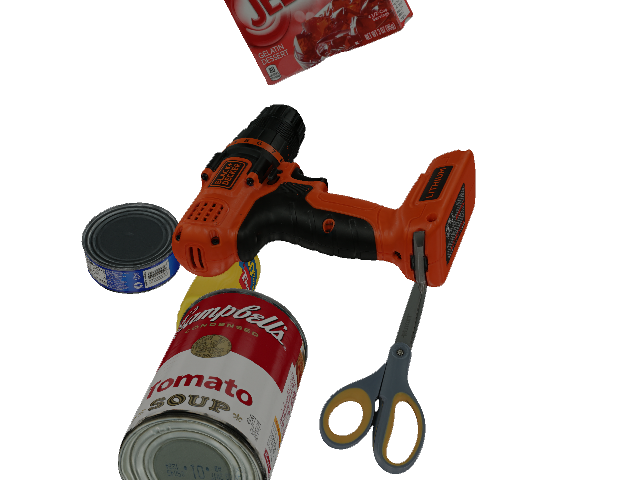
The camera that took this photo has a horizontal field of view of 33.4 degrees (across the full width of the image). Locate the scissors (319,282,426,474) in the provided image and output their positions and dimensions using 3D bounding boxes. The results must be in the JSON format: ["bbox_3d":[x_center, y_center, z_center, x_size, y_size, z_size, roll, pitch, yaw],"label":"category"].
[{"bbox_3d":[0.049,0.104,0.913,0.096,0.201,0.016,1,-37,1],"label":"scissors"}]

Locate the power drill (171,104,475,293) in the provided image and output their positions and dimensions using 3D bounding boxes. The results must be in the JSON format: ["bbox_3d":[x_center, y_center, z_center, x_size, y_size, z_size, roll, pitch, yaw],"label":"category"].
[{"bbox_3d":[0.010,-0.034,0.748,0.188,0.057,0.184,6,41,19],"label":"power drill"}]

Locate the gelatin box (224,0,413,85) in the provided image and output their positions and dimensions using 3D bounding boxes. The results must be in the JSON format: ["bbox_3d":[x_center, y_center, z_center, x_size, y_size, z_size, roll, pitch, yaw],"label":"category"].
[{"bbox_3d":[-0.006,-0.134,0.574,0.089,0.073,0.030,-18,21,29],"label":"gelatin box"}]

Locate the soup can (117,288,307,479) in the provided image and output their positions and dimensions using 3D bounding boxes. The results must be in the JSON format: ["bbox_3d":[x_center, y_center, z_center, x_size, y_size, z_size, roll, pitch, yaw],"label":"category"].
[{"bbox_3d":[-0.048,0.077,0.501,0.068,0.068,0.102,0,29,11],"label":"soup can"}]

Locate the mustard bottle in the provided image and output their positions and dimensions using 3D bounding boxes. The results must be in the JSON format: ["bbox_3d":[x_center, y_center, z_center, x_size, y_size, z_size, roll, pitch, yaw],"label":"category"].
[{"bbox_3d":[-0.103,0.052,1.148,0.058,0.096,0.191,2,29,9],"label":"mustard bottle"}]

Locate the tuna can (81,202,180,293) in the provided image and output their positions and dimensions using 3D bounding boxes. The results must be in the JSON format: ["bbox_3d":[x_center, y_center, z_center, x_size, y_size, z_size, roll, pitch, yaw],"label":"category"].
[{"bbox_3d":[-0.165,0.007,0.942,0.086,0.034,0.086,0,43,0],"label":"tuna can"}]
